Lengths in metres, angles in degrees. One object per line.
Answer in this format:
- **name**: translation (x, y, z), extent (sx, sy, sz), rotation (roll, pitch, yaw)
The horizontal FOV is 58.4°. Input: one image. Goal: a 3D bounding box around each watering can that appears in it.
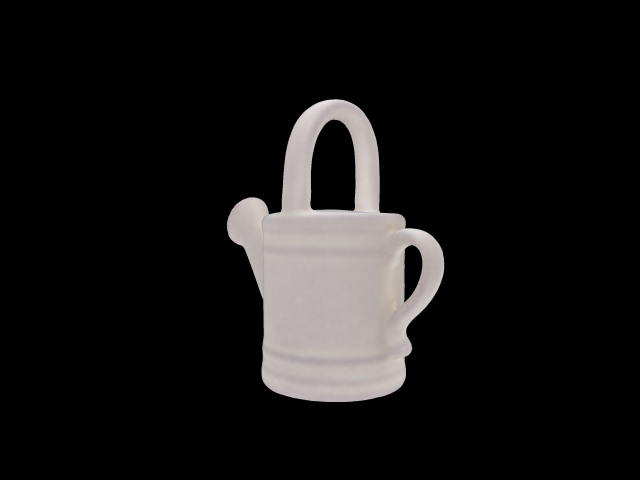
- **watering can**: translation (0.002, 0.001, 0.398), extent (0.172, 0.194, 0.101), rotation (1, 2, 19)
